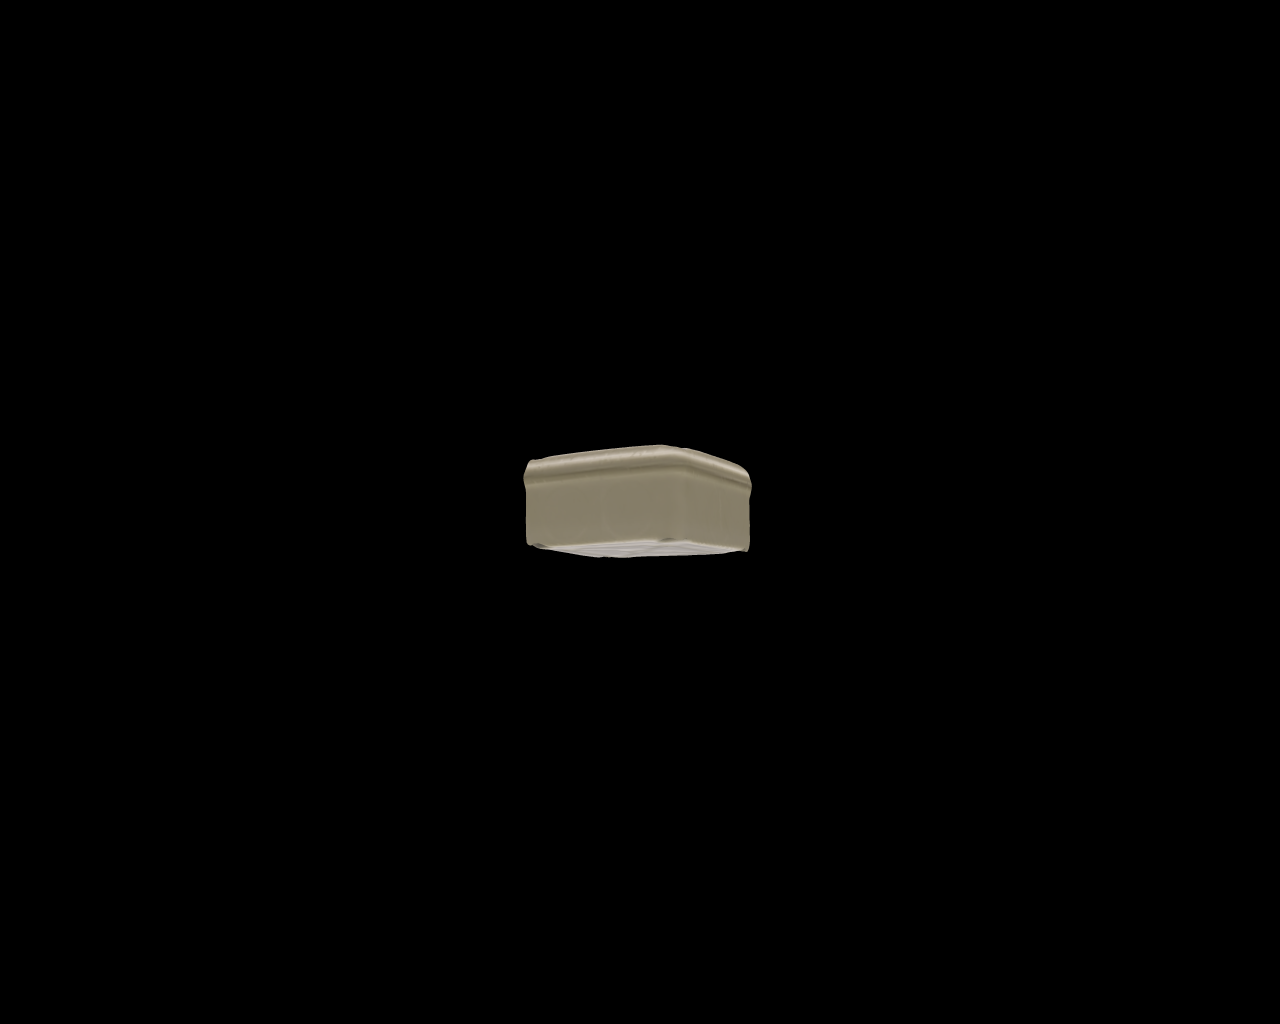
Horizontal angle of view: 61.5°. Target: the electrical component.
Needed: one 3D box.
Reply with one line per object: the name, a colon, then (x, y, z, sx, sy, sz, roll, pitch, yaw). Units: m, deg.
electrical component: (0.001, -0.003, 0.650, 0.109, 0.056, 0.109, -4, -8, 28)
